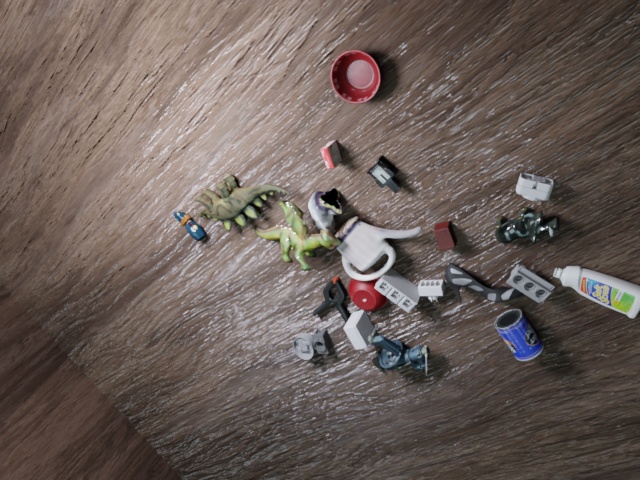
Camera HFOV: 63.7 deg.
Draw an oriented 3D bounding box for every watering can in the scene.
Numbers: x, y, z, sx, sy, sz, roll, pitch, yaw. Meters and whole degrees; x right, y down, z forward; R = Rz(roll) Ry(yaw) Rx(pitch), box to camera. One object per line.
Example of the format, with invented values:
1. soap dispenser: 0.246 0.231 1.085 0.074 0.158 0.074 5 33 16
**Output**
1. watering can: 0.179 0.004 1.783 0.224 0.106 0.341 42 126 0

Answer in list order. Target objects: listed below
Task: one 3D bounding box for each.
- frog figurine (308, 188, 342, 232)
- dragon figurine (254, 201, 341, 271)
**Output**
1. frog figurine: 0.006 -0.091 1.812 0.140 0.123 0.156 60 140 26
2. dragon figurine: -0.101 -0.041 1.850 0.413 0.124 0.237 25 132 28
